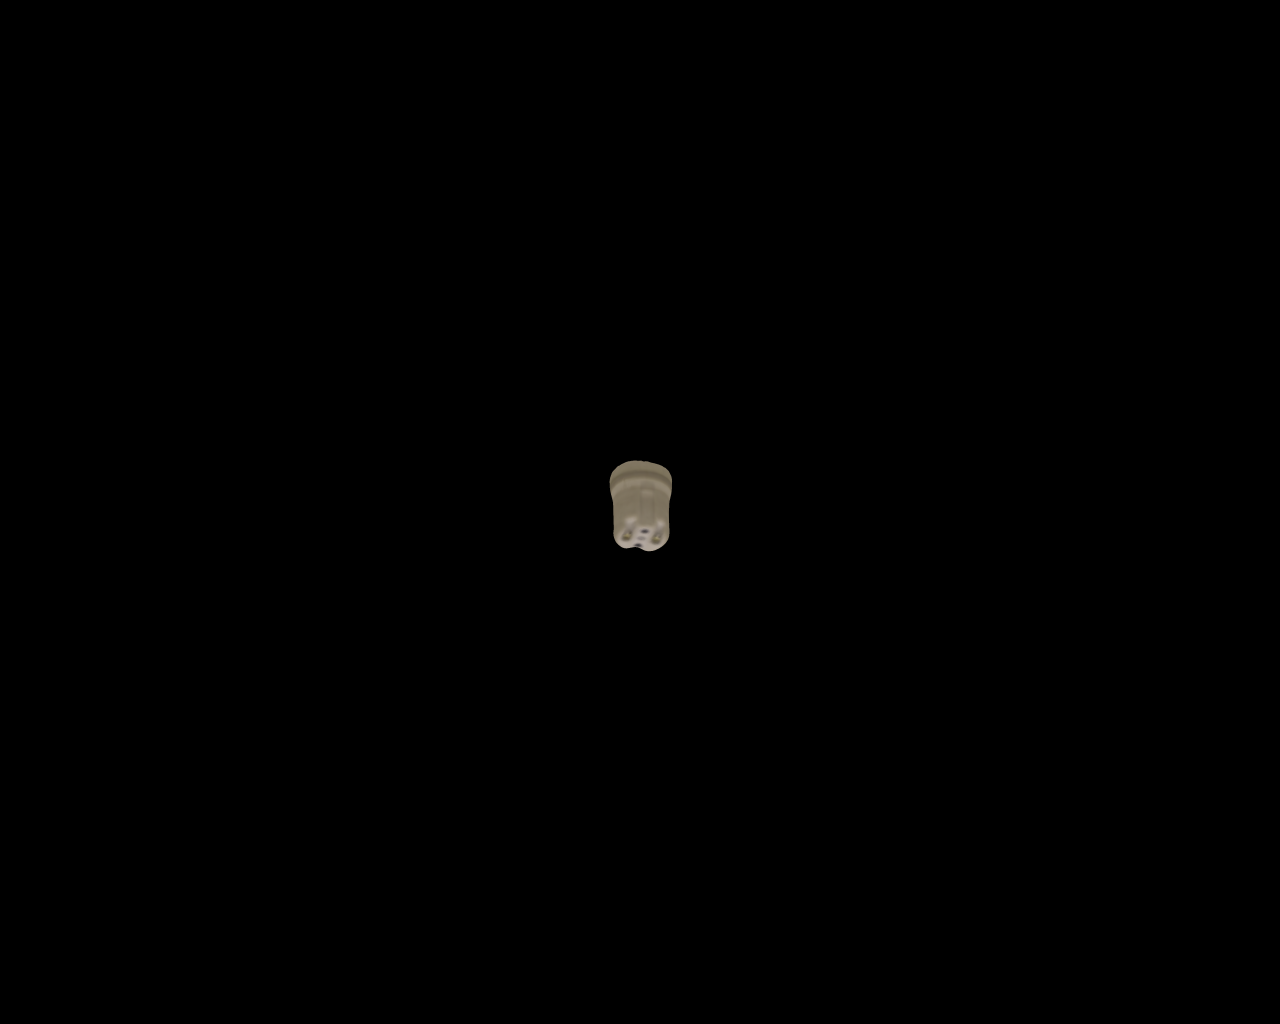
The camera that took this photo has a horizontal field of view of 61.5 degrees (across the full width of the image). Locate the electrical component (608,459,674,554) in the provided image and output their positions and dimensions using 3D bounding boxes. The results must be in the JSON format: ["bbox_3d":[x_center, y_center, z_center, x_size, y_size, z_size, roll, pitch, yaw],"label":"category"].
[{"bbox_3d":[0.001,-0.003,0.650,0.040,0.046,0.040,0,-31,0],"label":"electrical component"}]
